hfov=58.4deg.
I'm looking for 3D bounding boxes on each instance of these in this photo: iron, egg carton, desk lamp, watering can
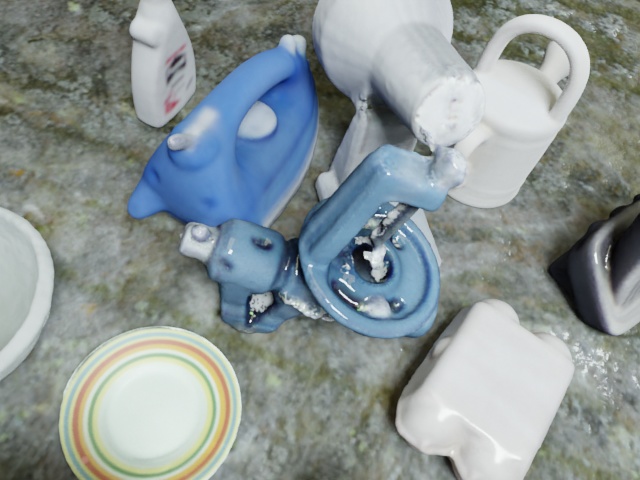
[{"bbox_3d":[-0.062,-0.113,0.525,0.118,0.141,0.259,28,57,8],"label":"iron"},{"bbox_3d":[0.131,0.119,0.454,0.107,0.069,0.150,34,59,12],"label":"egg carton"},{"bbox_3d":[0.064,-0.102,0.497,0.118,0.213,0.203,-7,59,-14],"label":"desk lamp"},{"bbox_3d":[0.184,-0.131,0.548,0.101,0.194,0.173,22,57,5],"label":"watering can"}]

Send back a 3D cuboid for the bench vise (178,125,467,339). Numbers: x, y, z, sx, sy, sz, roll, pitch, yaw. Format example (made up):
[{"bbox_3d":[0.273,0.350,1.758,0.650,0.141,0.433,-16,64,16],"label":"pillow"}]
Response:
[{"bbox_3d":[0.006,0.012,0.410,0.208,0.220,0.121,-7,59,-14],"label":"bench vise"}]

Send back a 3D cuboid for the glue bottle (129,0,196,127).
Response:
[{"bbox_3d":[-0.151,-0.190,0.539,0.037,0.173,0.078,23,57,5],"label":"glue bottle"}]

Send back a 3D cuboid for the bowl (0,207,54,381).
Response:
[{"bbox_3d":[-0.277,0.055,0.419,0.167,0.075,0.167,5,57,-7],"label":"bowl"}]

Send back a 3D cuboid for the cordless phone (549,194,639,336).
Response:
[{"bbox_3d":[0.301,-0.008,0.497,0.148,0.185,0.094,-31,67,-25],"label":"cordless phone"}]
